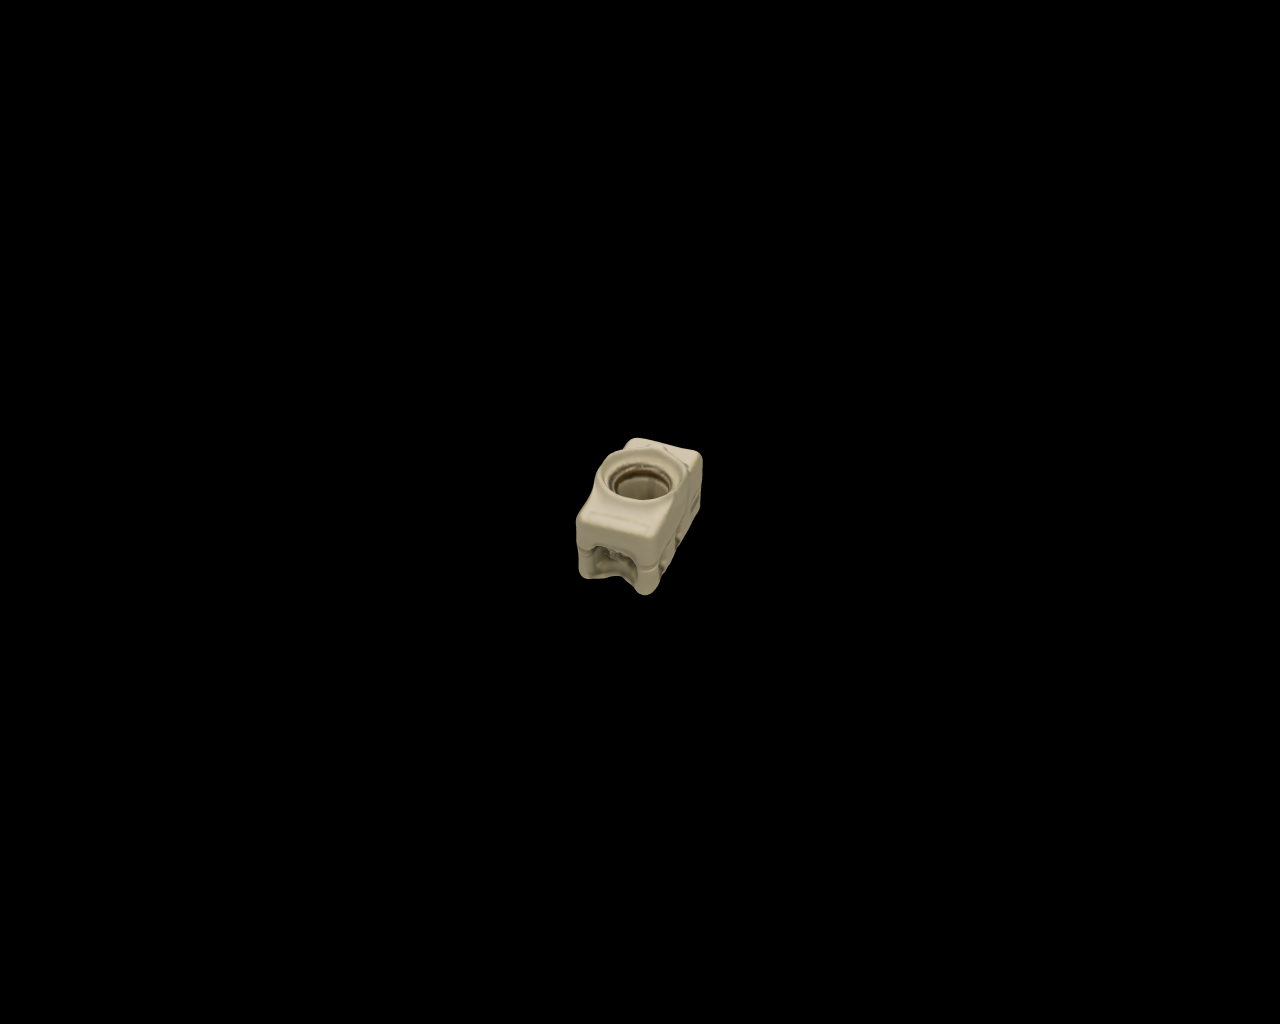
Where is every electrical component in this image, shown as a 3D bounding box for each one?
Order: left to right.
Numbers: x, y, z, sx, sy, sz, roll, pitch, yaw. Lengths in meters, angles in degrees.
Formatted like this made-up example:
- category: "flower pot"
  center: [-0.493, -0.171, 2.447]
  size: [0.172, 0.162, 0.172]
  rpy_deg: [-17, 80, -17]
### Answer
- category: "electrical component"
  center: [0.001, -0.003, 0.650]
  size: [0.050, 0.055, 0.090]
  rpy_deg: [14, 42, 16]
